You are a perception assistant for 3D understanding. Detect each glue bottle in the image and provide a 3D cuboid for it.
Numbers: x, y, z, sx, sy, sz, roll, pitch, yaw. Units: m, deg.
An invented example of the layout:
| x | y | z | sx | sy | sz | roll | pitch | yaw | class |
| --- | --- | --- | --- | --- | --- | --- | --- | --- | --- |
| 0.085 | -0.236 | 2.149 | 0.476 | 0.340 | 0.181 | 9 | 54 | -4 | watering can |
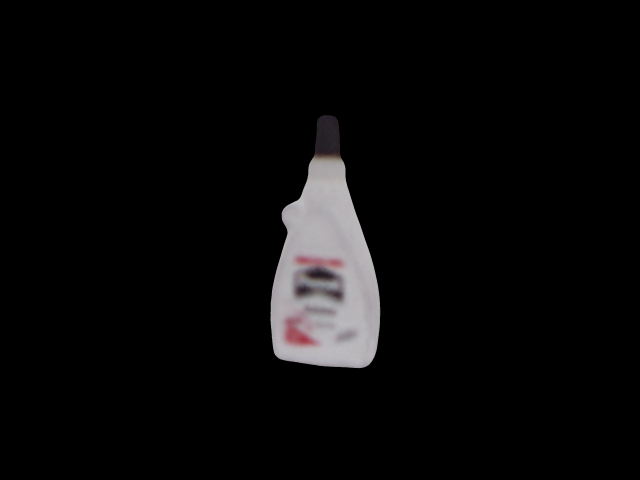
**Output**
| x | y | z | sx | sy | sz | roll | pitch | yaw | class |
| --- | --- | --- | --- | --- | --- | --- | --- | --- | --- |
| 0.004 | 0.001 | 0.400 | 0.078 | 0.173 | 0.037 | 2 | 12 | 11 | glue bottle |
